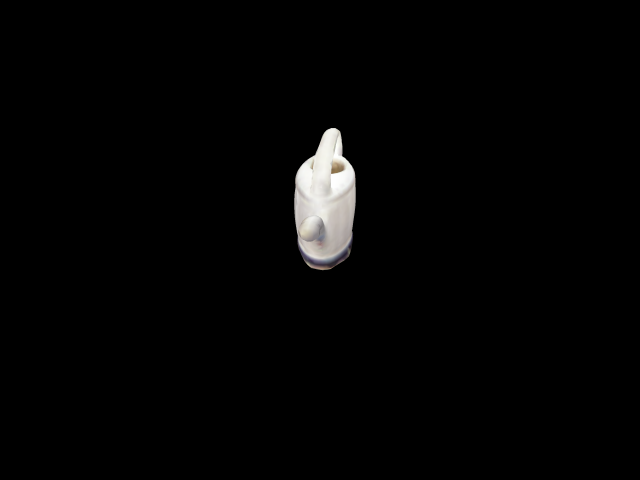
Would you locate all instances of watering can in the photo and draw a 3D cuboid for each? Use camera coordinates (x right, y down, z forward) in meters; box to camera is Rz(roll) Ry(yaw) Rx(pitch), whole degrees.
[{"bbox_3d":[0.003,-0.043,0.850,0.104,0.219,0.356,5,37,7],"label":"watering can"}]
